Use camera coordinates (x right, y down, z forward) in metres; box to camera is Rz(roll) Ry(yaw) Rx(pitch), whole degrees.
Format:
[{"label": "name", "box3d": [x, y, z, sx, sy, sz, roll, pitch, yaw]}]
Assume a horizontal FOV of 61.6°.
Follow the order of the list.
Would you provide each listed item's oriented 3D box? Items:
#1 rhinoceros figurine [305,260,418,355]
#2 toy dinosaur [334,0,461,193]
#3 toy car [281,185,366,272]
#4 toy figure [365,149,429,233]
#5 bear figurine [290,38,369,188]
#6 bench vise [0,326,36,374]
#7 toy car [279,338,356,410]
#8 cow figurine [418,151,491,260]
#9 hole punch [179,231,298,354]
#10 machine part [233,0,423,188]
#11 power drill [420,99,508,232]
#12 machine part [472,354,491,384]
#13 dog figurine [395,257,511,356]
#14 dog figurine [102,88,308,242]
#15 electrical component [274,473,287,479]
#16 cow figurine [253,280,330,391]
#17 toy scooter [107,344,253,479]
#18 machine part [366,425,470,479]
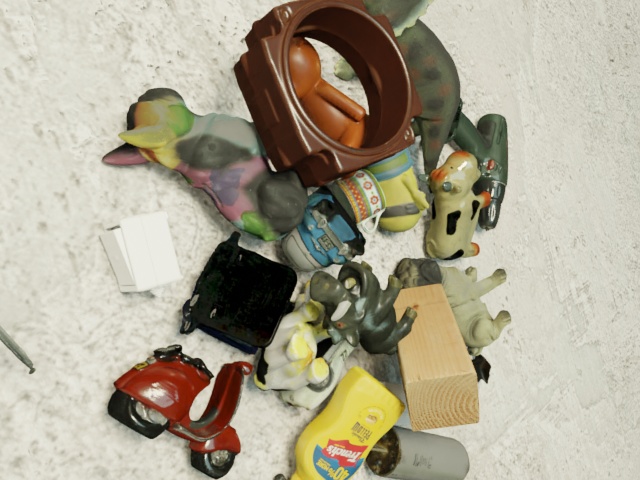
[{"label": "rhinoceros figurine", "box3d": [0.050, 0.086, 0.680, 0.112, 0.073, 0.190, -51, 139, -7]}, {"label": "toy dinosaur", "box3d": [0.144, -0.254, 0.830, 0.404, 0.192, 0.131, 50, 60, -21]}, {"label": "toy car", "box3d": [-0.002, -0.002, 0.737, 0.103, 0.162, 0.109, -36, 101, 10]}, {"label": "toy figure", "box3d": [0.109, -0.099, 0.852, 0.082, 0.089, 0.180, -76, 143, -65]}, {"label": "bear figurine", "box3d": [-0.016, -0.186, 0.743, 0.195, 0.120, 0.132, 43, 65, -25]}, {"label": "bench vise", "box3d": [-0.350, 0.116, 0.383, 0.224, 0.241, 0.128, -26, 105, -21]}, {"label": "toy car", "box3d": [0.018, 0.151, 0.760, 0.202, 0.073, 0.056, -48, 110, -31]}, {"label": "cow figurine", "box3d": [0.222, -0.056, 0.908, 0.127, 0.086, 0.194, -14, 122, -34]}, {"label": "hole punch", "box3d": [-0.102, 0.075, 0.679, 0.116, 0.092, 0.142, 25, 70, -3]}, {"label": "machine part", "box3d": [0.016, -0.179, 0.642, 0.201, 0.087, 0.201, -26, 96, -35]}, {"label": "power drill", "box3d": [0.283, -0.156, 0.999, 0.207, 0.086, 0.232, 27, 68, -29]}, {"label": "machine part", "box3d": [0.254, 0.235, 0.951, 0.139, 0.039, 0.084, 1, 100, -41]}, {"label": "dog figurine", "box3d": [0.209, 0.115, 0.912, 0.190, 0.121, 0.172, 1, 79, -25]}, {"label": "dog figurine", "box3d": [-0.137, -0.085, 0.643, 0.219, 0.108, 0.191, -4, 80, -34]}, {"label": "electrical component", "box3d": [-0.050, 0.364, 0.716, 0.063, 0.021, 0.094, -33, 105, -36]}, {"label": "cow figurine", "box3d": [-0.032, 0.125, 0.715, 0.068, 0.098, 0.167, 48, 29, -19]}, {"label": "toy scooter", "box3d": [-0.146, 0.181, 0.629, 0.183, 0.075, 0.135, 46, 60, -29]}, {"label": "machine part", "box3d": [0.154, 0.339, 0.844, 0.243, 0.079, 0.079, 25, 70, -34]}]
